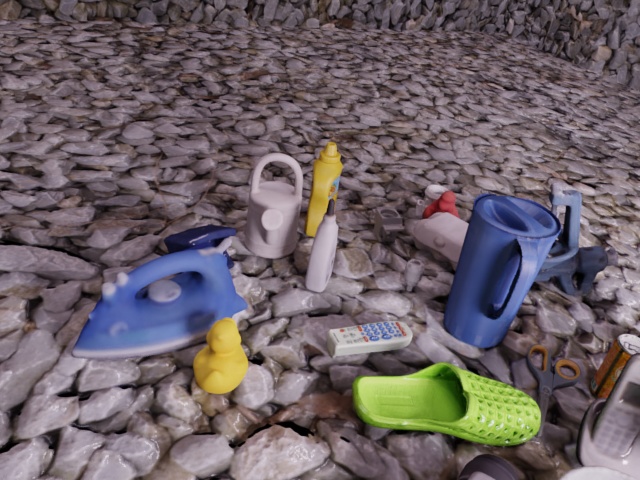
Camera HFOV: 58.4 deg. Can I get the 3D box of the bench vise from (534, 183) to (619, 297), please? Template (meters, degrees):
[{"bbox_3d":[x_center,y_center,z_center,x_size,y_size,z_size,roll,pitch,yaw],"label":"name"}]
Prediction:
[{"bbox_3d":[0.467,-0.007,1.096,0.208,0.220,0.121,-1,34,-16],"label":"bench vise"}]

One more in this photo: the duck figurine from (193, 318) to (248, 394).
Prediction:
[{"bbox_3d":[-0.138,0.156,0.807,0.077,0.086,0.104,9,33,-1],"label":"duck figurine"}]

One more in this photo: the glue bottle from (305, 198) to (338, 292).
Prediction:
[{"bbox_3d":[0.009,0.004,0.999,0.037,0.173,0.078,16,33,10],"label":"glue bottle"}]

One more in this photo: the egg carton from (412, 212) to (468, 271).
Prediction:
[{"bbox_3d":[0.265,0.002,1.166,0.149,0.069,0.107,33,39,31],"label":"egg carton"}]

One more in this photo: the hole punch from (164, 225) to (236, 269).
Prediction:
[{"bbox_3d":[-0.215,0.006,1.012,0.109,0.091,0.100,-19,42,-37],"label":"hole punch"}]

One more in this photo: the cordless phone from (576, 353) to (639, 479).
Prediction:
[{"bbox_3d":[0.429,0.239,0.739,0.147,0.185,0.094,17,33,11],"label":"cordless phone"}]

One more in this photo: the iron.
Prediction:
[{"bbox_3d":[-0.237,0.081,0.845,0.259,0.141,0.118,-16,41,-34],"label":"iron"}]

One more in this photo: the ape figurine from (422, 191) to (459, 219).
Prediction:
[{"bbox_3d":[0.269,-0.065,1.250,0.077,0.092,0.076,23,35,20],"label":"ape figurine"}]

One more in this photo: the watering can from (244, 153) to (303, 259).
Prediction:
[{"bbox_3d":[-0.081,-0.066,1.063,0.101,0.194,0.172,-6,36,-22],"label":"watering can"}]

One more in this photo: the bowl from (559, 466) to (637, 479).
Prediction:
[{"bbox_3d":[0.333,0.349,0.648,0.167,0.075,0.167,7,33,-4],"label":"bowl"}]

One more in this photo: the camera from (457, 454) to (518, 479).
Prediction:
[{"bbox_3d":[0.192,0.311,0.644,0.142,0.101,0.137,27,36,25],"label":"camera"}]
